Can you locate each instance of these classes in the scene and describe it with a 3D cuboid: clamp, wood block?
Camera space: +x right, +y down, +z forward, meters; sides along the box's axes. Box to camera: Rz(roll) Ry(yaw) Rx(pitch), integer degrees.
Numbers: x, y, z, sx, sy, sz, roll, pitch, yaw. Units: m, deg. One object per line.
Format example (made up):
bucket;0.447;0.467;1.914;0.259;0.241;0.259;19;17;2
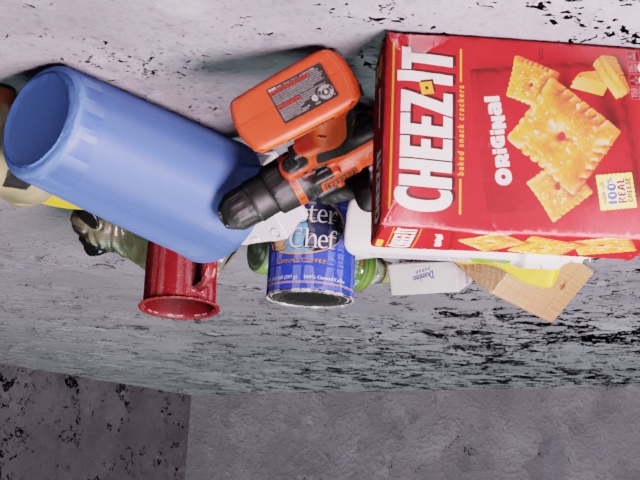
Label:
clamp;0.049;-0.061;1.079;0.164;0.036;0.210;-28;-167;-37
wood block;0.247;0.026;1.316;0.090;0.091;0.205;44;-169;33

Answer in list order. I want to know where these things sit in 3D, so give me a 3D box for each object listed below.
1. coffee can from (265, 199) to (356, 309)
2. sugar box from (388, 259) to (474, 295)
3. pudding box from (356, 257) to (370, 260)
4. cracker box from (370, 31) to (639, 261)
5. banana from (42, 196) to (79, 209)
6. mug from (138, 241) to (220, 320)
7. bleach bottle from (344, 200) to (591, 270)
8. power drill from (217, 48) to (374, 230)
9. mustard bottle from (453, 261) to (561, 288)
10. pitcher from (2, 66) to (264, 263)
coffee can;-0.008;0.002;1.232;0.103;0.140;0.103;3;166;1
sugar box;0.161;0.033;1.401;0.093;0.048;0.176;-4;-175;23
pudding box;0.082;0.000;1.366;0.113;0.039;0.090;-4;172;-37
cracker box;0.151;-0.074;0.846;0.213;0.164;0.072;3;164;-3
banana;-0.271;-0.062;1.261;0.198;0.037;0.069;-2;148;15
mug;-0.152;0.037;1.210;0.093;0.081;0.117;13;157;-31
bleach bottle;0.158;-0.003;1.123;0.251;0.068;0.102;6;180;17
power drill;-0.023;-0.083;0.942;0.184;0.057;0.187;-31;164;-1
mustard bottle;0.179;-0.017;1.192;0.192;0.096;0.058;17;-174;18
pitcher;-0.183;-0.068;1.021;0.242;0.149;0.145;25;-167;-49
